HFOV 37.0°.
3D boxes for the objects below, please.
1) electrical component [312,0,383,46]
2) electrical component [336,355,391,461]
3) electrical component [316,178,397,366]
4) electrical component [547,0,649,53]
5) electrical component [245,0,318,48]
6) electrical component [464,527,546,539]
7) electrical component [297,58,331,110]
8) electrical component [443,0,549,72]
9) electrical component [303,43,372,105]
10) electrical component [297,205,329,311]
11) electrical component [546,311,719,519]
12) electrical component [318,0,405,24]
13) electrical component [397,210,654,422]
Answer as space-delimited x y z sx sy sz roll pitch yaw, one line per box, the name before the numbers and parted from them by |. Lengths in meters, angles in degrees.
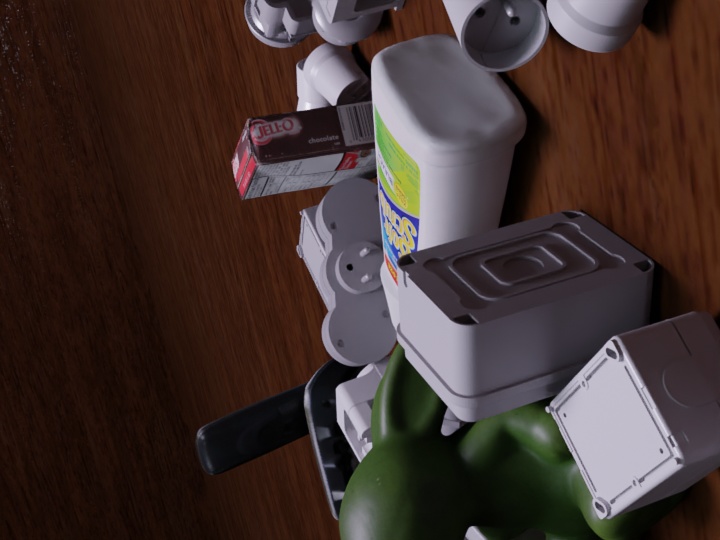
electrical component | -0.012 -0.177 0.751 0.062 0.048 0.048 176 76 -79
electrical component | 0.031 0.102 0.823 0.050 0.089 0.055 89 156 -44
electrical component | 0.000 0.000 0.790 0.074 0.052 0.138 141 126 -78
electrical component | 0.105 -0.120 0.448 0.040 0.040 0.046 65 156 22
electrical component | -0.059 -0.211 0.841 0.078 0.058 0.057 67 160 16
electrical component | 0.105 0.191 0.656 0.113 0.078 0.057 45 127 33
electrical component | -0.033 -0.137 0.861 0.044 0.044 0.065 -128 31 -49
electrical component | 0.064 -0.140 0.542 0.081 0.043 0.043 -102 7 -47
electrical component | -0.014 -0.141 0.803 0.046 0.040 0.040 53 155 34
electrical component | -0.010 -0.016 0.879 0.061 0.061 0.096 100 147 -58
electrical component | 0.135 0.069 0.496 0.096 0.061 0.061 114 137 -58
electrical component | -0.025 -0.263 0.673 0.105 0.060 0.186 116 133 -67
electrical component | 0.082 0.021 0.539 0.078 0.113 0.057 -132 32 -54
